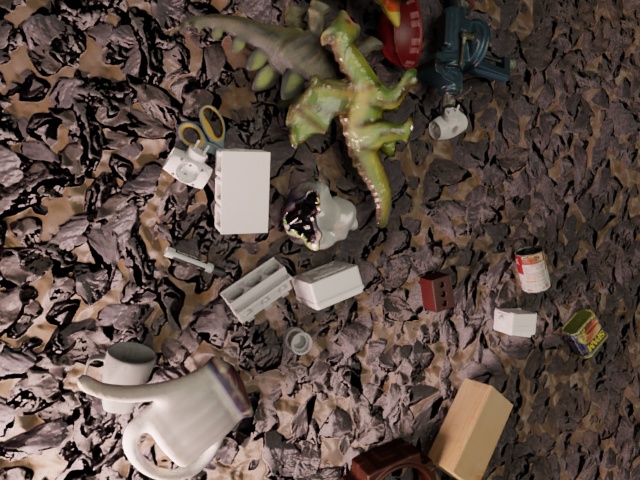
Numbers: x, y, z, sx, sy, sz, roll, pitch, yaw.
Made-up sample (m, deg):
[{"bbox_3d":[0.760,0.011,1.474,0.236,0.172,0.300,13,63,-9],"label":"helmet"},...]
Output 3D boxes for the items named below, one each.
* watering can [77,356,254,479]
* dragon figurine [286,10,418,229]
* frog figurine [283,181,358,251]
[{"bbox_3d":[-0.242,0.286,0.887,0.227,0.105,0.340,-36,132,-22],"label":"watering can"},{"bbox_3d":[0.051,-0.215,0.974,0.243,0.123,0.405,1,105,-17],"label":"dragon figurine"},{"bbox_3d":[0.003,-0.052,1.030,0.161,0.122,0.137,-19,94,-58],"label":"frog figurine"}]
